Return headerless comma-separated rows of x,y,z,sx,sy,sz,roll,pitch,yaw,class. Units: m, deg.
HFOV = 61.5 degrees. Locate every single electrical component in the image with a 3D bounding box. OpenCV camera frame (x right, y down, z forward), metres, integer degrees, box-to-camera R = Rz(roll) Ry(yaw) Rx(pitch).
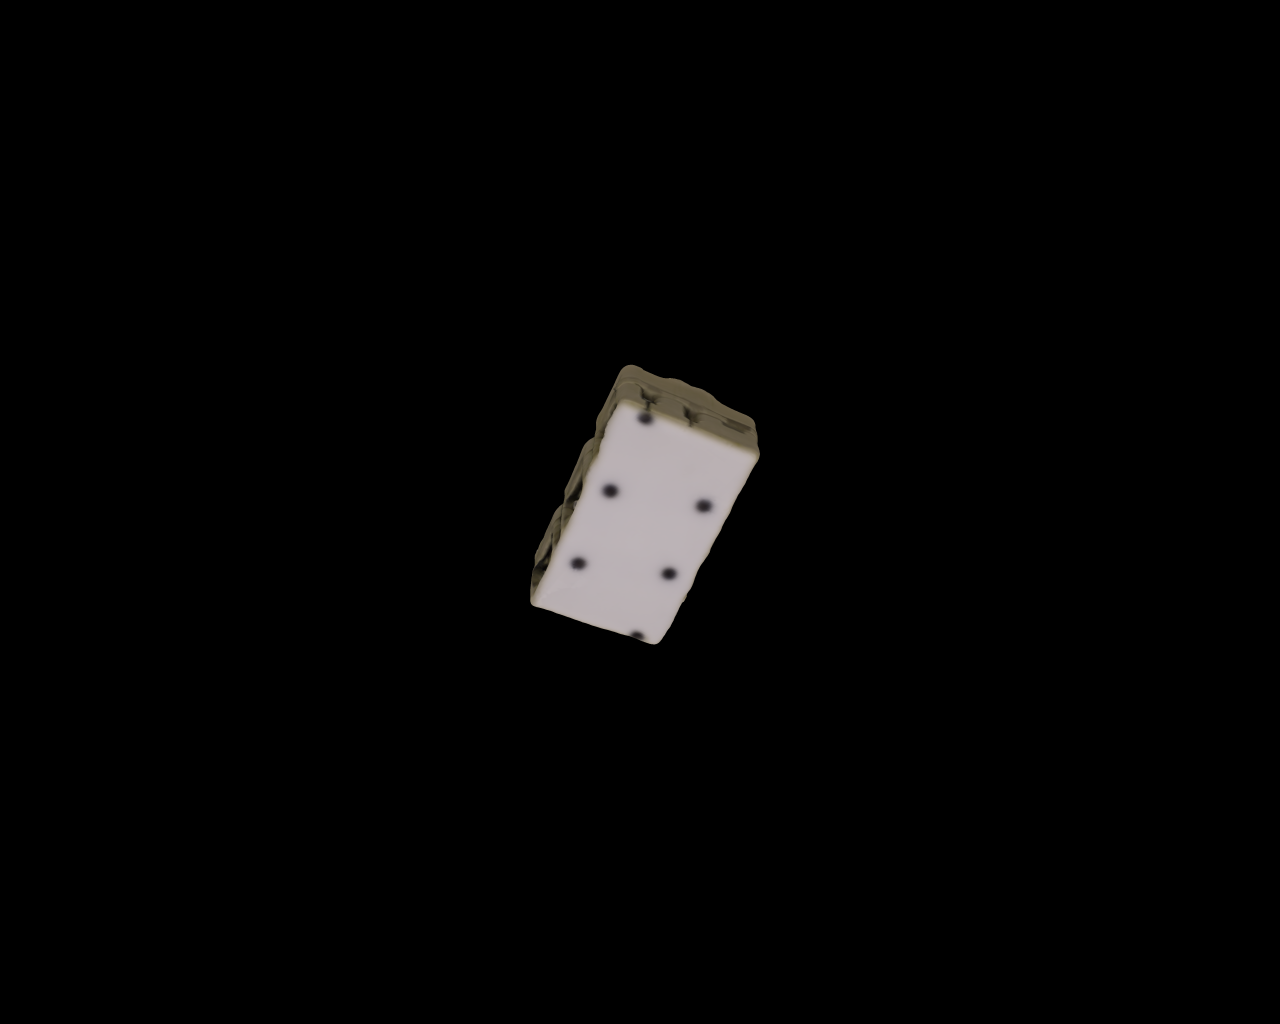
0.001,-0.003,0.650,0.089,0.150,0.062,21,28,-12,electrical component
